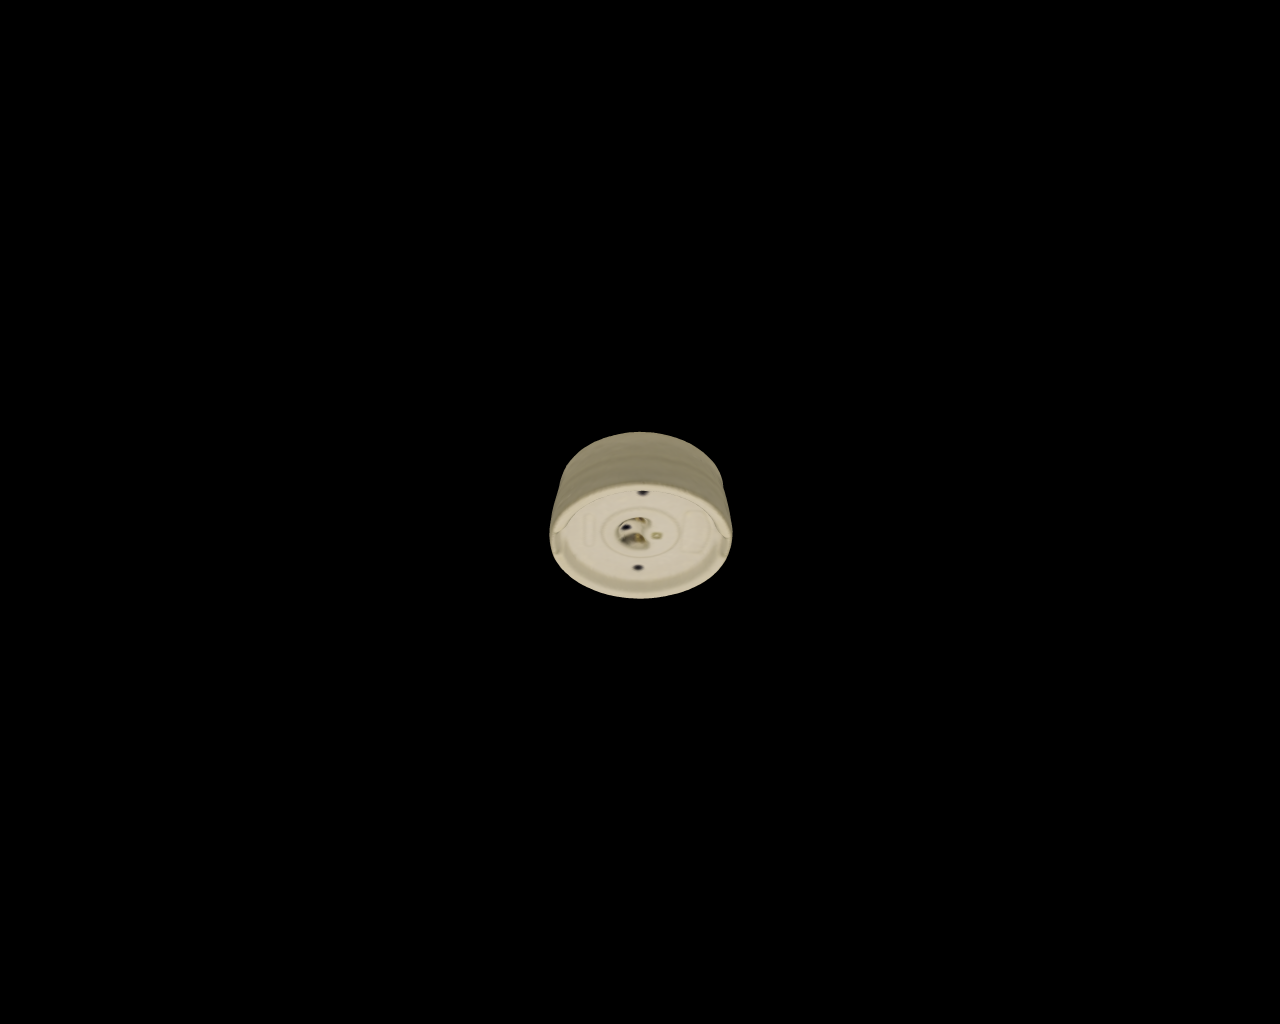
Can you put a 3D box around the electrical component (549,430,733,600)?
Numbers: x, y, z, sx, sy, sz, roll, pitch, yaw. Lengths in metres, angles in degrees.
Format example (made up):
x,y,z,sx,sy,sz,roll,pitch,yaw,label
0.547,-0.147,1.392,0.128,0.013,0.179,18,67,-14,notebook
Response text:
x,y,z,sx,sy,sz,roll,pitch,yaw,label
0.001,-0.003,0.650,0.108,0.060,0.108,0,-41,0,electrical component
